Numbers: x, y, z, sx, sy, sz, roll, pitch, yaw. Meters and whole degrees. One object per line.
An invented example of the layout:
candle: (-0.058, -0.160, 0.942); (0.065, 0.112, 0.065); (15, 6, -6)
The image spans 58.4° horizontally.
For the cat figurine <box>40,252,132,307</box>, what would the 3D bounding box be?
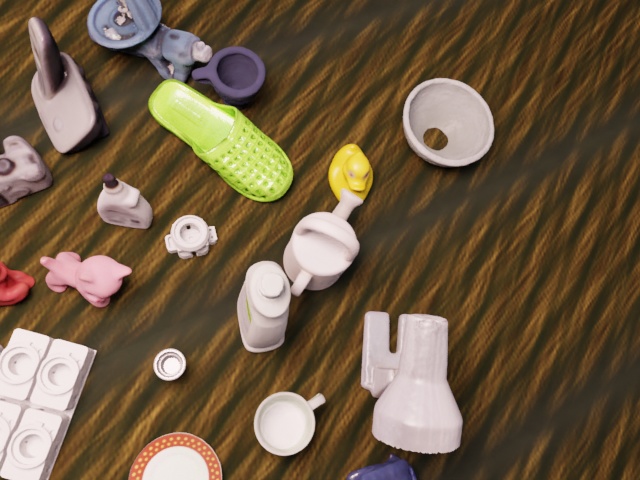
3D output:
cat figurine: (-0.337, 0.050, 0.825); (0.128, 0.117, 0.067); (19, 72, -5)

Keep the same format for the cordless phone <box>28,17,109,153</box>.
cordless phone: (-0.391, -0.228, 0.858); (0.094, 0.185, 0.147); (-27, 81, -16)

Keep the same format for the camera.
camera: (-0.500, -0.125, 0.853); (0.143, 0.100, 0.137); (-25, 80, -16)

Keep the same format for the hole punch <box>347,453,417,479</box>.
hole punch: (0.100, 0.376, 0.829); (0.101, 0.091, 0.108); (-12, 77, -13)

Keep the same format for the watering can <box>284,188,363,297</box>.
watering can: (0.006, 0.002, 0.862); (0.101, 0.194, 0.173); (10, 73, -7)

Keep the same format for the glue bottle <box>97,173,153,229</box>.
glue bottle: (-0.292, -0.060, 0.835); (0.078, 0.173, 0.037); (11, 73, -7)

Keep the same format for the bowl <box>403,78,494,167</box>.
bowl: (0.218, -0.197, 1.019); (0.167, 0.074, 0.167); (3, 74, -10)

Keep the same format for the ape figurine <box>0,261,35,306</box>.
ape figurine: (-0.461, 0.056, 0.814); (0.076, 0.092, 0.078); (-30, 82, -17)

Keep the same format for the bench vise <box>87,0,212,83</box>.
bench vise: (-0.270, -0.355, 0.897); (0.207, 0.219, 0.121); (5, 74, -9)

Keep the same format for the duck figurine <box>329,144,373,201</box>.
duck figurine: (0.058, -0.119, 0.962); (0.077, 0.086, 0.104); (1, 74, -10)

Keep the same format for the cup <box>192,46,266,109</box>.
cup: (-0.153, -0.259, 0.958); (0.118, 0.095, 0.091); (-6, 76, -12)

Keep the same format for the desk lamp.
desk lamp: (0.126, 0.192, 0.821); (0.118, 0.213, 0.203); (5, 74, -9)
